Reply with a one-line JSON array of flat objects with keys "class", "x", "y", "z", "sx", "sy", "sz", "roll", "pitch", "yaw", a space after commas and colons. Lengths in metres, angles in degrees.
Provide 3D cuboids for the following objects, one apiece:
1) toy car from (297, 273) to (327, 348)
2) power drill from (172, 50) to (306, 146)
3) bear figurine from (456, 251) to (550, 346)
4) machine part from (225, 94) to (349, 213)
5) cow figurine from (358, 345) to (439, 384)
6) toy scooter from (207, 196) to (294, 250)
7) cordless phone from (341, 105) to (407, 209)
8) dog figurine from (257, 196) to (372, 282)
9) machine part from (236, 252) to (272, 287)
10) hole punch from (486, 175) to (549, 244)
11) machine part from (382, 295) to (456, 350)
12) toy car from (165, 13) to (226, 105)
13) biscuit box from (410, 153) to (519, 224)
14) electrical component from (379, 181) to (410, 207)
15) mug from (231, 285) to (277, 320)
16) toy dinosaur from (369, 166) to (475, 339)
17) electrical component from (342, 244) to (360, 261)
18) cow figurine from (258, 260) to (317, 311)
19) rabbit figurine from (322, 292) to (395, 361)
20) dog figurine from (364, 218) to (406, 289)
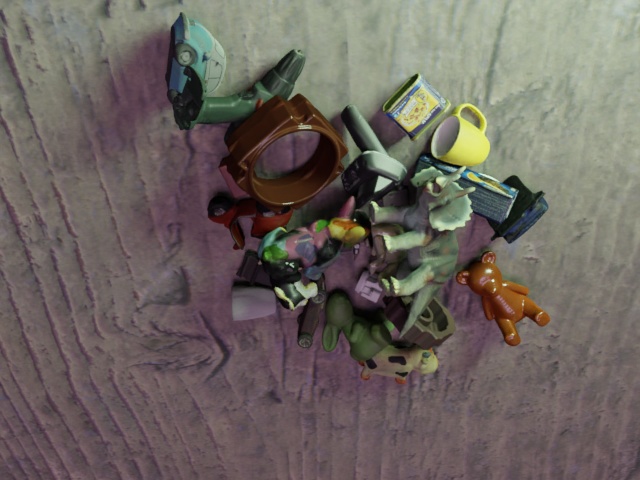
[{"class": "toy car", "x": -0.016, "y": 0.164, "z": 1.275, "sx": 0.053, "sy": 0.089, "sz": 0.202, "roll": 13, "pitch": 119, "yaw": -7}, {"class": "power drill", "x": -0.151, "y": -0.261, "z": 0.976, "sx": 0.086, "sy": 0.207, "sz": 0.232, "roll": 52, "pitch": 128, "yaw": 21}, {"class": "bear figurine", "x": 0.414, "y": 0.129, "z": 1.232, "sx": 0.120, "sy": 0.132, "sz": 0.195, "roll": -38, "pitch": 120, "yaw": 12}, {"class": "machine part", "x": -0.061, "y": -0.159, "z": 1.026, "sx": 0.201, "sy": 0.087, "sz": 0.200, "roll": -38, "pitch": 142, "yaw": 13}, {"class": "cow figurine", "x": 0.205, "y": 0.300, "z": 1.364, "sx": 0.195, "sy": 0.085, "sz": 0.127, "roll": 8, "pitch": 128, "yaw": -4}, {"class": "toy scooter", "x": -0.147, "y": -0.035, "z": 1.162, "sx": 0.184, "sy": 0.075, "sz": 0.135, "roll": -2, "pitch": 127, "yaw": 1}, {"class": "cordless phone", "x": 0.078, "y": -0.166, "z": 1.075, "sx": 0.089, "sy": 0.146, "sz": 0.184, "roll": -27, "pitch": 84, "yaw": -24}, {"class": "dog figurine", "x": -0.002, "y": -0.003, "z": 1.084, "sx": 0.191, "sy": 0.108, "sz": 0.219, "roll": 1, "pitch": 154, "yaw": -36}, {"class": "machine part", "x": -0.119, "y": 0.077, "z": 1.252, "sx": 0.139, "sy": 0.039, "sz": 0.084, "roll": 22, "pitch": 114, "yaw": -11}, {"class": "hole punch", "x": 0.418, "y": -0.055, "z": 1.128, "sx": 0.092, "sy": 0.116, "sz": 0.142, "roll": 30, "pitch": 118, "yaw": -26}, {"class": "machine part", "x": 0.223, "y": 0.170, "z": 1.228, "sx": 0.179, "sy": 0.179, "sz": 0.056, "roll": 29, "pitch": 121, "yaw": -17}, {"class": "toy car", "x": -0.223, "y": -0.316, "z": 0.975, "sx": 0.103, "sy": 0.109, "sz": 0.161, "roll": 2, "pitch": 132, "yaw": -21}, {"class": "biscuit box", "x": 0.283, "y": -0.106, "z": 1.068, "sx": 0.203, "sy": 0.059, "sz": 0.062, "roll": 28, "pitch": 122, "yaw": 22}, {"class": "electrical component", "x": 0.160, "y": -0.091, "z": 1.156, "sx": 0.063, "sy": 0.021, "sz": 0.093, "roll": -10, "pitch": 122, "yaw": 7}, {"class": "mug", "x": -0.157, "y": 0.154, "z": 1.279, "sx": 0.107, "sy": 0.081, "sz": 0.109, "roll": -1, "pitch": 146, "yaw": -6}, {"class": "toy dinosaur", "x": 0.211, "y": 0.019, "z": 1.057, "sx": 0.192, "sy": 0.131, "sz": 0.404, "roll": -14, "pitch": 128, "yaw": -3}, {"class": "electrical component", "x": 0.046, "y": 0.006, "z": 1.203, "sx": 0.102, "sy": 0.045, "sz": 0.078, "roll": -2, "pitch": 123, "yaw": 2}, {"class": "cow figurine", "x": -0.084, "y": 0.073, "z": 1.177, "sx": 0.068, "sy": 0.098, "sz": 0.167, "roll": -37, "pitch": 80, "yaw": 35}, {"class": "rabbit figurine", "x": 0.074, "y": 0.201, "z": 1.303, "sx": 0.170, "sy": 0.121, "sz": 0.159, "roll": 46, "pitch": 120, "yaw": -4}, {"class": "dog figurine", "x": 0.202, "y": 0.007, "z": 1.185, "sx": 0.191, "sy": 0.121, "sz": 0.172, "roll": -14, "pitch": 125, "yaw": -8}]
